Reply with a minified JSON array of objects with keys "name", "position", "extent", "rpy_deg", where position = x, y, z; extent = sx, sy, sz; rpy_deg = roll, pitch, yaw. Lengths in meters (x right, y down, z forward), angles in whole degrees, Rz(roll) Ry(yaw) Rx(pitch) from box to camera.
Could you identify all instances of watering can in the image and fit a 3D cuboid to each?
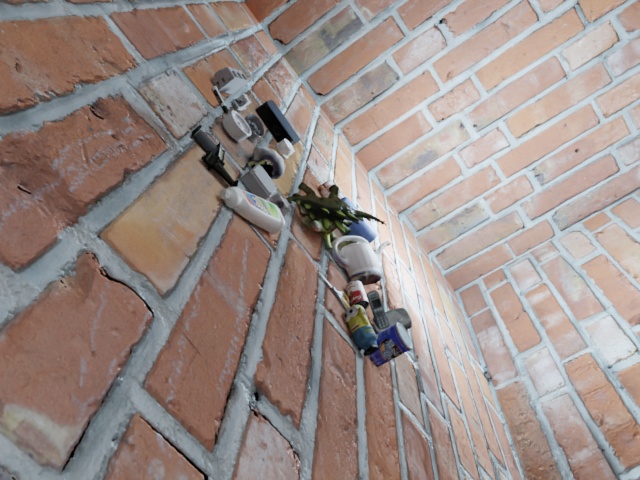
[{"name":"watering can","position":[0.199,0.081,2.160],"extent":[0.348,0.102,0.228],"rpy_deg":[1,58,-35]}]

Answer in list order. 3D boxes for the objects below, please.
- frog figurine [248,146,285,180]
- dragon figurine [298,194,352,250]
[{"name":"frog figurine","position":[-0.187,-0.295,1.891],"extent":[0.136,0.120,0.163],"rpy_deg":[32,36,-15]},{"name":"dragon figurine","position":[0.006,-0.107,2.117],"extent":[0.241,0.121,0.417],"rpy_deg":[44,19,-13]}]
